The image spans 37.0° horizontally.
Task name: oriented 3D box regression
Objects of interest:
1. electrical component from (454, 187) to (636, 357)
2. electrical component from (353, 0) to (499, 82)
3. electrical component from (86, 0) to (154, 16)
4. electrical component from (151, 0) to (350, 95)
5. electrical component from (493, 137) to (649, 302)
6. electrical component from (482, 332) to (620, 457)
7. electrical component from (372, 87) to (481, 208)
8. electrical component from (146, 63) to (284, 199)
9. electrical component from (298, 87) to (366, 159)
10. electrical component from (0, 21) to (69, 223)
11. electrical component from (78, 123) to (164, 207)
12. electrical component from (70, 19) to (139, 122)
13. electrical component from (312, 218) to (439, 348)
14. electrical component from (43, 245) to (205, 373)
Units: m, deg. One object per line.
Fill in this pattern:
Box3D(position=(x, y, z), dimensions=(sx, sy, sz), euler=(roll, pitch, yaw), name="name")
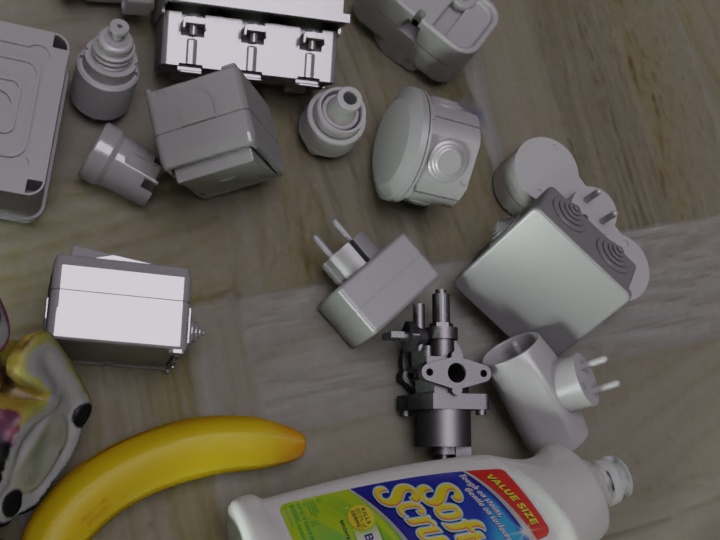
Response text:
Box3D(position=(0.129, 0.003, 0.741), dimensions=(0.100, 0.099, 0.048), euler=(43, 35, -2), name="electrical component")
Box3D(position=(0.046, -0.188, 0.792), dimensions=(0.095, 0.059, 0.053), euler=(38, 65, -4), name="electrical component")
Box3D(position=(-0.173, -0.212, 0.725), dimensions=(0.057, 0.058, 0.078), euler=(-2, 74, -23), name="electrical component")
Box3D(position=(-0.077, -0.158, 0.733), dimensions=(0.121, 0.079, 0.063), euler=(3, 91, -18), name="electrical component")
Box3D(position=(0.160, -0.037, 0.777), dimensions=(0.052, 0.074, 0.138), euler=(-34, 87, -25), name="electrical component")
Box3D(position=(0.134, 0.079, 0.721), dimensions=(0.077, 0.079, 0.043), euler=(61, 27, -11), name="electrical component")
Box3D(position=(0.044, -0.083, 0.749), dimensions=(0.051, 0.080, 0.080), euler=(11, 70, -21), name="electrical component")
Box3D(position=(-0.089, -0.082, 0.697), dimensions=(0.062, 0.096, 0.061), euler=(-16, 78, 7), name="electrical component")
Box3D(position=(-0.016, -0.106, 0.743), dimensions=(0.043, 0.062, 0.043), euler=(6, 72, -17), name="electrical component")
Box3D(position=(-0.228, -0.092, 0.668), dimensions=(0.078, 0.057, 0.113), euler=(10, 70, -16), name="electrical component")
Box3D(position=(-0.153, -0.067, 0.697), dimensions=(0.046, 0.040, 0.040), euler=(29, 66, -15), name="electrical component")
Box3D(position=(-0.163, -0.131, 0.695), dimensions=(0.040, 0.078, 0.040), euler=(12, 56, -18), name="electrical component")
Box3D(position=(0.000, 0.000, 0.723), dimensions=(0.066, 0.047, 0.076), euler=(-41, 90, -26), name="electrical component")
Box3D(position=(-0.142, 0.025, 0.658), dimensions=(0.096, 0.062, 0.061), euler=(7, 71, -17), name="electrical component")
